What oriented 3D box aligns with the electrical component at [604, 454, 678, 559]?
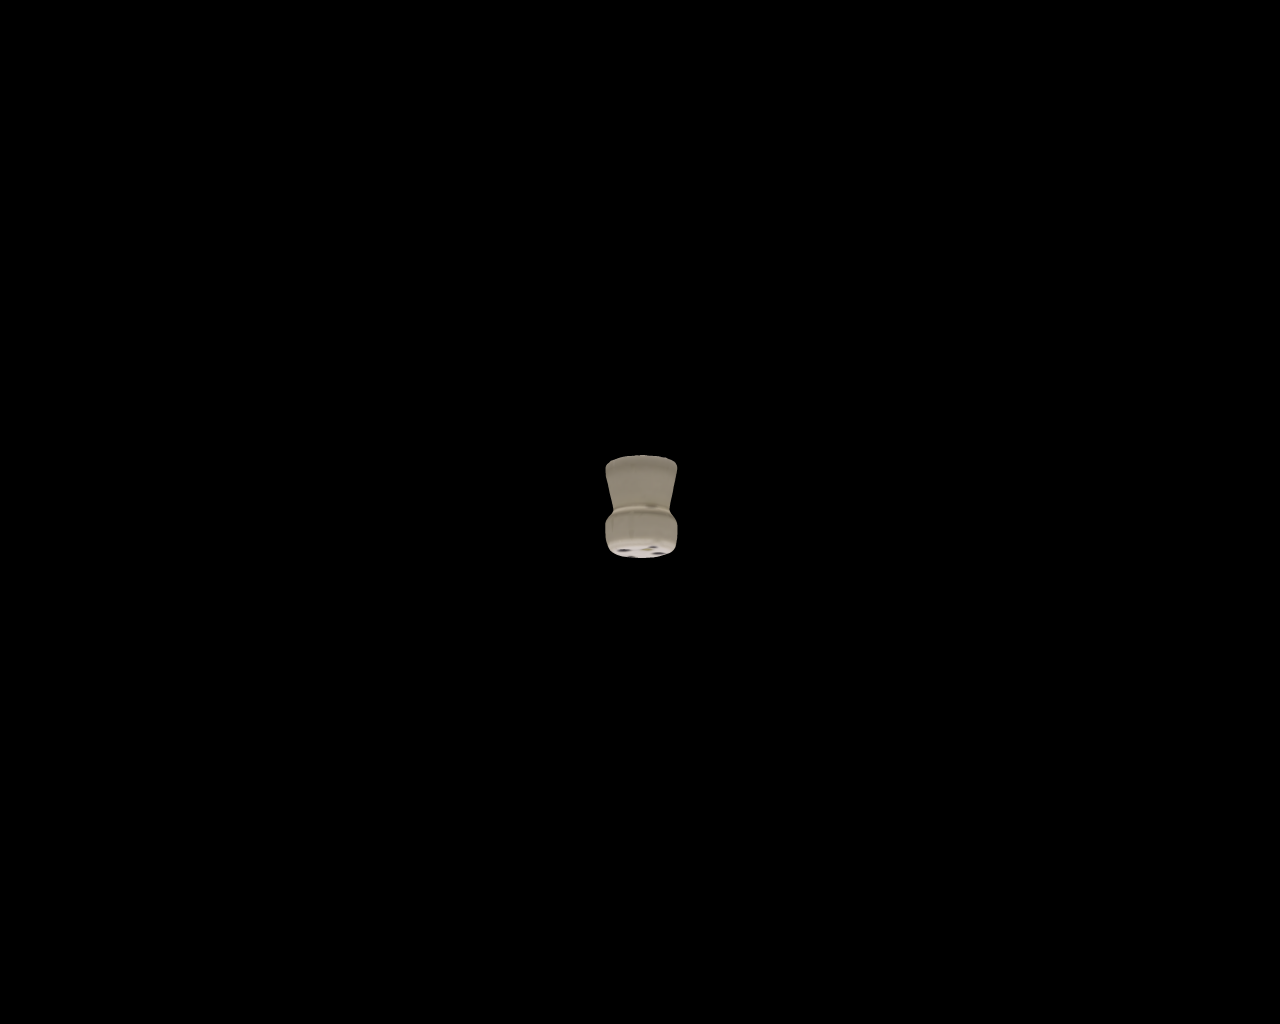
[{"bbox_3d":[0.001,-0.003,0.650,0.045,0.055,0.045,0,-14,0],"label":"electrical component"}]
